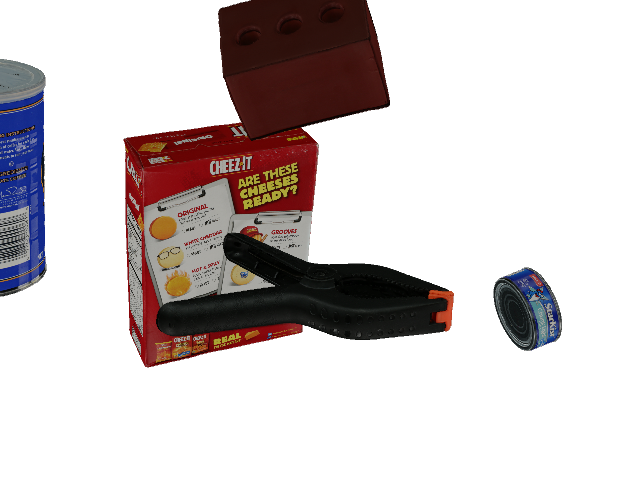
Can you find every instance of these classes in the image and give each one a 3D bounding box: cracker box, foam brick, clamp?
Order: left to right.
[{"bbox_3d":[-0.095,0.001,0.989,0.164,0.214,0.072,-11,35,-23],"label":"cracker box"},{"bbox_3d":[-0.009,-0.095,0.551,0.078,0.053,0.051,-14,-36,9],"label":"foam brick"},{"bbox_3d":[-0.004,0.037,0.816,0.210,0.036,0.164,4,23,6],"label":"clamp"}]

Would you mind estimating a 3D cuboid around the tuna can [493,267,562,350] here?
[{"bbox_3d":[0.221,0.074,1.148,0.033,0.086,0.086,-19,5,-15],"label":"tuna can"}]

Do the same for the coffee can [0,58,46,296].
[{"bbox_3d":[-0.238,-0.044,0.721,0.103,0.140,0.103,4,22,-2],"label":"coffee can"}]
